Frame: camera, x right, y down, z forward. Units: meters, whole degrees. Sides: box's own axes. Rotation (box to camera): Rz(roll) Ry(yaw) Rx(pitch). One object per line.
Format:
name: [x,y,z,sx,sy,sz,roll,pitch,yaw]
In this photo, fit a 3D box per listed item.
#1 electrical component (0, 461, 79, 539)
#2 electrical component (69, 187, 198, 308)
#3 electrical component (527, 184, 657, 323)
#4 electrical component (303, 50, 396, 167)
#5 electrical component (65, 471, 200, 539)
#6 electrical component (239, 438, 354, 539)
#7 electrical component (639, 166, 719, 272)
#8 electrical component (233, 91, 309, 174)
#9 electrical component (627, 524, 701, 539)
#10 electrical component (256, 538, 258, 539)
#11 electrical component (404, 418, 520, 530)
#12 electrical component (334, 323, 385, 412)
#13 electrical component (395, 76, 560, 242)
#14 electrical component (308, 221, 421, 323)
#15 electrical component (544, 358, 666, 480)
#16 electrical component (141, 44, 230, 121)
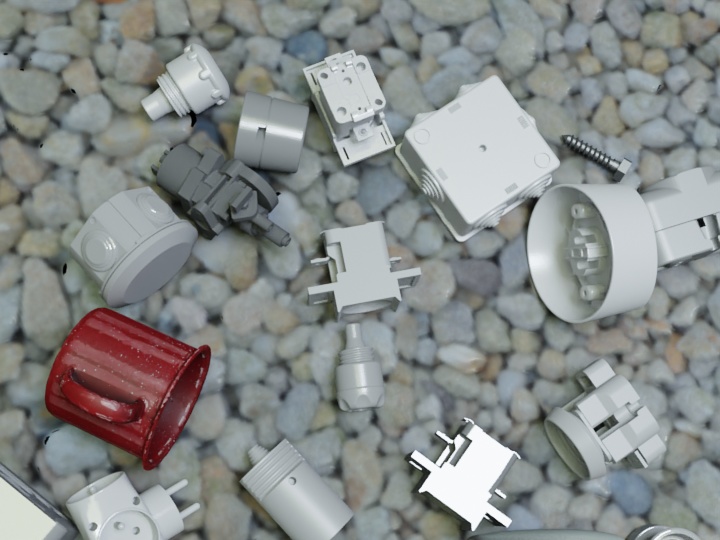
electrical component: [-0.250,0.161,0.712,0.113,0.078,0.057,38,76,4]
electrical component: [-0.157,-0.016,0.751,0.080,0.080,0.051,-42,79,-10]
electrical component: [0.166,-0.014,0.762,0.064,0.099,0.099,-7,80,-11]
electrical component: [-0.008,-0.122,0.787,0.042,0.064,0.081,-23,82,-6]
electrical component: [-0.147,0.172,0.731,0.079,0.044,0.077,-29,96,-27]
electrical component: [-0.047,0.153,0.743,0.043,0.043,0.081,-43,85,-10]
electrical component: [0.242,-0.039,0.791,0.095,0.053,0.059,-17,81,-6]
electrical component: [-0.065,-0.099,0.784,0.047,0.055,0.055,11,79,-5]
electrical component: [0.211,0.199,0.744,0.045,0.055,0.045,1,79,-3]
electrical component: [-0.068,0.223,0.730,0.081,0.042,0.063,30,81,3]
electrical component: [0.075,0.143,0.753,0.081,0.042,0.063,36,78,3]
electrical component: [-0.002,0.069,0.766,0.035,0.035,0.061,-6,78,-4]
electrical component: [0.087,-0.083,0.792,0.100,0.048,0.099,-33,83,-9]
electrical component: [0.000,0.000,0.775,0.081,0.042,0.063,-10,79,-6]
electrical component: [0.168,0.111,0.757,0.057,0.058,0.078,-33,83,-11]
electrical component: [-0.131,-0.133,0.792,0.062,0.048,0.048,-32,83,-1]
